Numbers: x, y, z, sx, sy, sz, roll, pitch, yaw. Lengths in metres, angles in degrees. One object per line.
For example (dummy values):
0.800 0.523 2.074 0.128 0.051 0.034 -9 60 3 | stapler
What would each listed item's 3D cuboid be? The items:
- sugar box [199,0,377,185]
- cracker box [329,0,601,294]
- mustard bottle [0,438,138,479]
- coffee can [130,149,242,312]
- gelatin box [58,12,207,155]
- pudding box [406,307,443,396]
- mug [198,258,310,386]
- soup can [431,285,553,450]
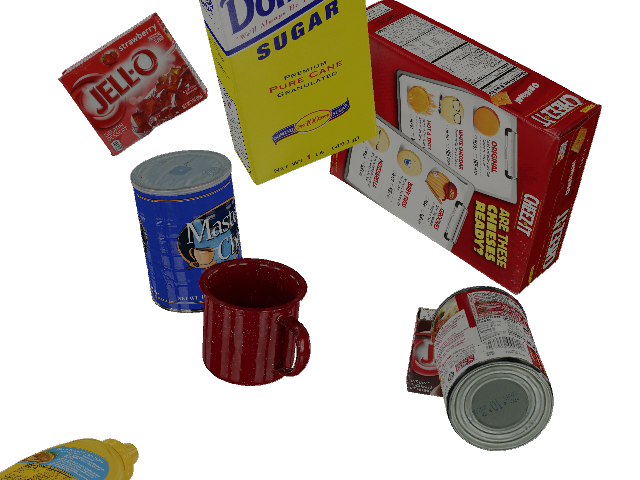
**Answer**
-0.018 -0.120 0.648 0.093 0.048 0.176 -24 -36 -11 | sugar box
0.110 -0.081 0.880 0.214 0.164 0.072 34 51 28 | cracker box
-0.212 0.203 0.853 0.096 0.058 0.191 7 15 29 | mustard bottle
-0.135 -0.011 1.109 0.103 0.140 0.103 -4 27 2 | coffee can
-0.142 -0.119 0.814 0.089 0.073 0.030 -31 20 6 | gelatin box
0.155 0.126 1.163 0.113 0.090 0.039 7 23 3 | pudding box
-0.052 0.077 0.921 0.117 0.081 0.093 26 33 36 | mug
0.111 0.081 0.699 0.068 0.068 0.102 0 23 0 | soup can
